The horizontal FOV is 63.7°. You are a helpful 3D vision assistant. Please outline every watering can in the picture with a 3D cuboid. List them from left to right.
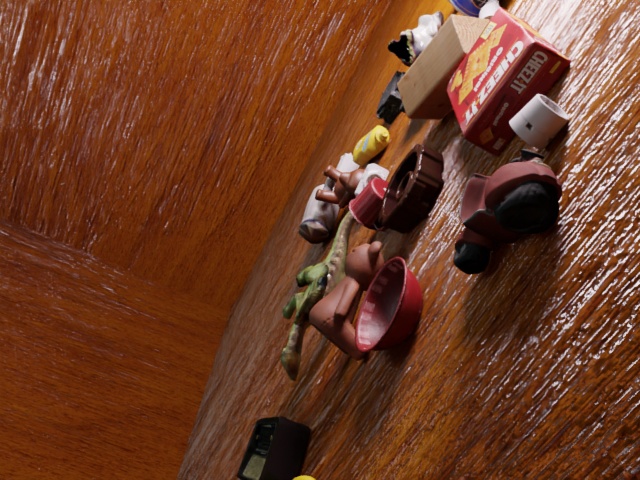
[{"bbox_3d":[0.005,-0.086,1.702,0.342,0.104,0.228,105,-175,-68],"label":"watering can"}]

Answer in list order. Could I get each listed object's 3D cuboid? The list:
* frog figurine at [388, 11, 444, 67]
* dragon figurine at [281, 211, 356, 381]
[{"bbox_3d":[0.291,-0.559,1.442,0.161,0.123,0.135,-31,-11,-20],"label":"frog figurine"},{"bbox_3d":[0.009,0.095,1.096,0.242,0.122,0.411,168,124,-88],"label":"dragon figurine"}]
